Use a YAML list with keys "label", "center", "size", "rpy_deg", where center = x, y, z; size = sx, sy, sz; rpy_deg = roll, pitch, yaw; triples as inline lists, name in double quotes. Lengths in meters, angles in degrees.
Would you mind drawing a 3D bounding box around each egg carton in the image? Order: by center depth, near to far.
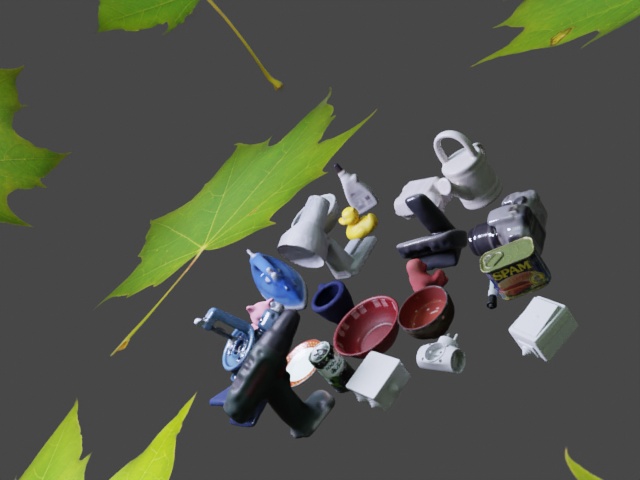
- label: "egg carton"
  center: [0.261, -0.104, 1.458]
  size: [0.149, 0.069, 0.107]
  rpy_deg: [-6, 41, 50]

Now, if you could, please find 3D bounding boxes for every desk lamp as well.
- label: "desk lamp"
  center: [0.013, 0.005, 1.451]
  size: [0.117, 0.214, 0.203]
  rpy_deg: [-10, 39, 48]

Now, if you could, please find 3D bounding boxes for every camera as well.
- label: "camera"
  center: [0.368, -0.027, 1.143]
  size: [0.136, 0.101, 0.143]
  rpy_deg: [-16, 34, 41]

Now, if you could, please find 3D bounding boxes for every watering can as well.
- label: "watering can"
  center: [0.330, -0.167, 1.316]
  size: [0.100, 0.194, 0.173]
  rpy_deg: [-22, 30, 34]

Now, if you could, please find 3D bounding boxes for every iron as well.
- label: "iron"
  center: [-0.124, 0.101, 1.570]
  size: [0.119, 0.142, 0.257]
  rpy_deg: [-44, 25, -9]

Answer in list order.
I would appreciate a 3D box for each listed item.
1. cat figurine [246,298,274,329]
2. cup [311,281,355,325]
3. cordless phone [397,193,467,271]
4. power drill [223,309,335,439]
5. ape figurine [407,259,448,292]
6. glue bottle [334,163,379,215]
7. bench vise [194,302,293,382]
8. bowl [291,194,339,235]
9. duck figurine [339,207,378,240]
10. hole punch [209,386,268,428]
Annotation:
- label: "cat figurine"
  center: [-0.156, 0.207, 1.467]
  size: [0.127, 0.118, 0.067]
  rpy_deg: [-29, 27, 22]
- label: "cup"
  center: [0.037, 0.150, 1.317]
  size: [0.092, 0.095, 0.117]
  rpy_deg: [-41, 25, -1]
- label: "cordless phone"
  center: [0.220, -0.026, 1.247]
  size: [0.147, 0.185, 0.094]
  rpy_deg: [-19, 32, 38]
- label: "power drill"
  center: [-0.068, 0.278, 1.116]
  size: [0.230, 0.209, 0.075]
  rpy_deg: [-48, 26, -18]
- label: "ape figurine"
  center: [0.215, 0.076, 1.196]
  size: [0.076, 0.092, 0.077]
  rpy_deg: [-49, 26, -19]
- label: "glue bottle"
  center: [0.094, -0.156, 1.654]
  size: [0.078, 0.173, 0.037]
  rpy_deg: [-31, 27, 20]
- label: "bench vise"
  center: [-0.186, 0.216, 1.371]
  size: [0.121, 0.220, 0.208]
  rpy_deg: [-9, 39, 48]
- label: "bowl"
  center: [-0.001, -0.059, 1.746]
  size: [0.167, 0.075, 0.167]
  rpy_deg: [-32, 26, 18]
- label: "duck figurine"
  center: [0.101, -0.056, 1.583]
  size: [0.104, 0.086, 0.077]
  rpy_deg: [-23, 30, 33]
- label: "hole punch"
  center: [-0.178, 0.353, 1.285]
  size: [0.108, 0.091, 0.101]
  rpy_deg: [-12, 37, 45]
